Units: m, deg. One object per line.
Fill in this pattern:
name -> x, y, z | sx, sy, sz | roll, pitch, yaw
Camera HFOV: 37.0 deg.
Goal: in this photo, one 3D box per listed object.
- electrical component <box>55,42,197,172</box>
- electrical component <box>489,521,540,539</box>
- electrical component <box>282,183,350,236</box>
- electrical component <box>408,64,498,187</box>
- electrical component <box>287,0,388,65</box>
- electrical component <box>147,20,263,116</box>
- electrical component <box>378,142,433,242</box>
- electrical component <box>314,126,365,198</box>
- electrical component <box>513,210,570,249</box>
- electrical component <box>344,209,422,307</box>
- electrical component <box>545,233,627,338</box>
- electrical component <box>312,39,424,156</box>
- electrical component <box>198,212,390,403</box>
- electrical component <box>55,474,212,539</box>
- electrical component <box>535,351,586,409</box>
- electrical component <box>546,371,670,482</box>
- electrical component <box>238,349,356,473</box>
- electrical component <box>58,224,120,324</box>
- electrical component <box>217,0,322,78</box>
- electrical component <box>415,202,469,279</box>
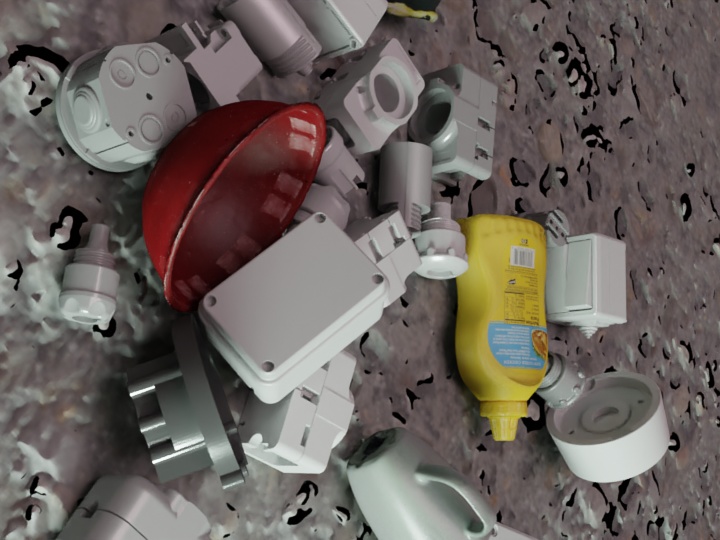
electrical component -> -0.150, -0.106, 0.693 | 0.080, 0.051, 0.080 | 9, 77, -44
electrical component -> 0.108, 0.268, 0.886 | 0.109, 0.056, 0.108 | 31, 63, -38
electrical component -> -0.039, -0.032, 0.798 | 0.062, 0.043, 0.043 | -50, 118, -36
electrical component -> 0.079, -0.125, 0.925 | 0.056, 0.050, 0.089 | 19, 70, -42
electrical component -> -0.033, -0.215, 0.819 | 0.096, 0.062, 0.061 | 48, 53, -29
electrical component -> -0.105, -0.137, 0.750 | 0.081, 0.042, 0.063 | 56, 48, -23
electrical component -> 0.036, -0.059, 0.877 | 0.043, 0.043, 0.081 | 14, 73, -43
electrical component -> -0.023, -0.081, 0.824 | 0.046, 0.040, 0.040 | 49, 53, -34
electrical component -> 0.166, -0.036, 1.000 | 0.040, 0.046, 0.040 | 9, 77, -44
electrical component -> 0.000, 0.000, 0.826 | 0.089, 0.050, 0.055 | -37, 108, -42
electrical component -> 0.213, 0.016, 1.027 | 0.061, 0.062, 0.096 | 13, 75, -43
electrical component -> 0.007, -0.136, 0.851 | 0.050, 0.056, 0.089 | 53, 51, -25
electrical component -> -0.044, 0.024, 0.725 | 0.113, 0.057, 0.078 | -38, 73, -18
electrical component -> -0.131, 0.171, 0.664 | 0.095, 0.054, 0.059 | 51, 52, -26
electrical component -> 0.174, 0.095, 0.990 | 0.062, 0.048, 0.048 | 37, 59, -27
electrical component -> 0.234, 0.150, 0.999 | 0.108, 0.108, 0.060 | -46, 121, -39
electrical component -> -0.043, 0.095, 0.768 | 0.056, 0.050, 0.089 | 35, 61, -35
electrical component -> -0.167, 0.001, 0.671 | 0.035, 0.035, 0.061 | 22, 66, -41
electrical component -> -0.063, -0.176, 0.796 | 0.081, 0.043, 0.043 | 48, 53, -29
electrical component -> 0.067, -0.026, 0.903 | 0.048, 0.048, 0.062 | 22, 62, -41
